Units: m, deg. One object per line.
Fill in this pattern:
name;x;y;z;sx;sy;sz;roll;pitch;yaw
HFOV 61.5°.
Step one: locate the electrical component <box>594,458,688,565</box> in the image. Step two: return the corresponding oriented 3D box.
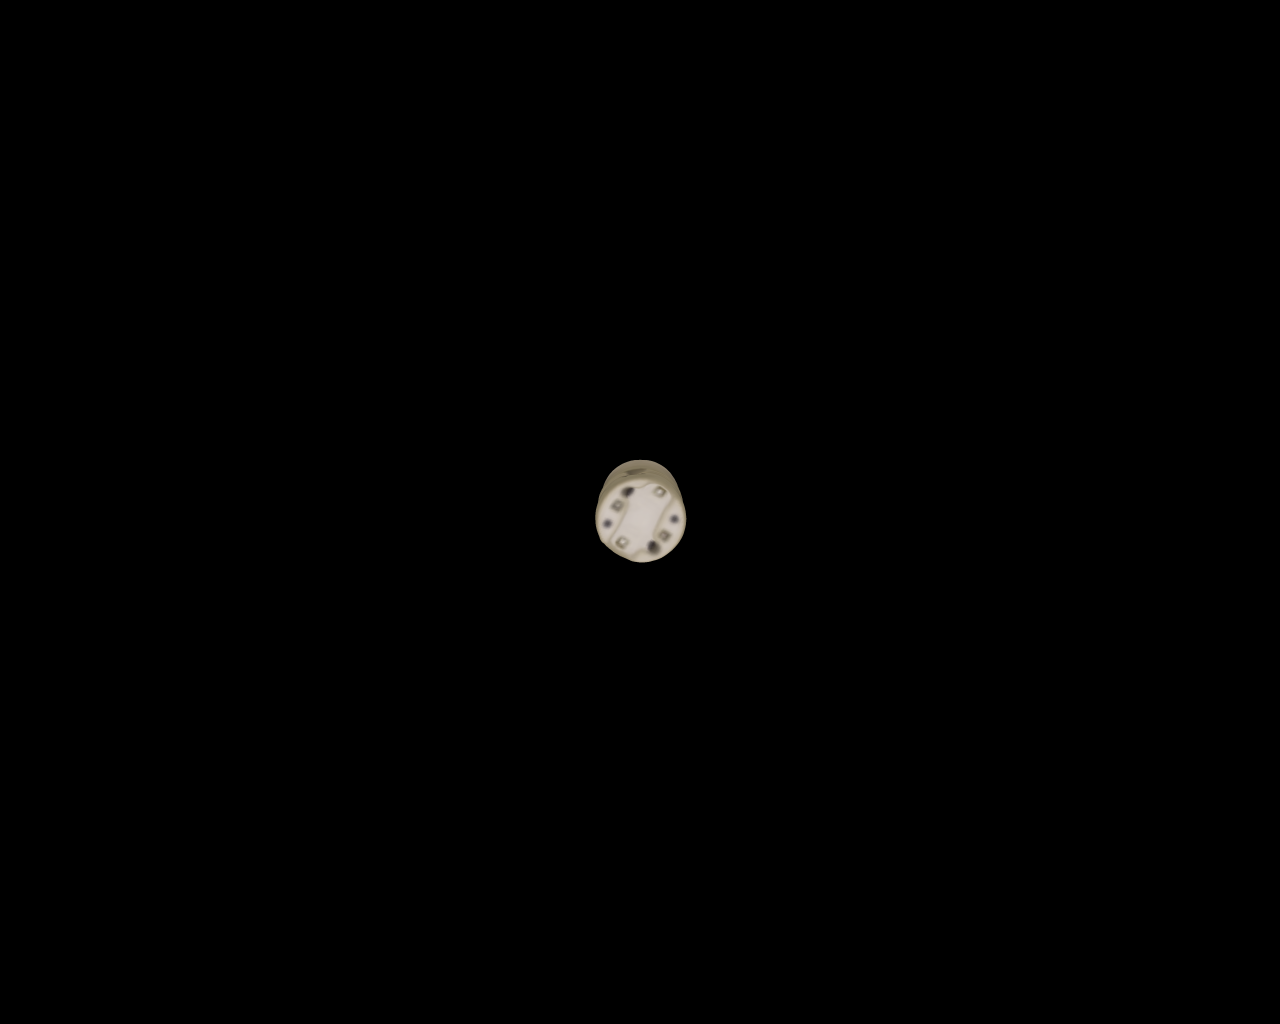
electrical component;0.001;-0.003;0.650;0.055;0.055;0.047;0;21;0
